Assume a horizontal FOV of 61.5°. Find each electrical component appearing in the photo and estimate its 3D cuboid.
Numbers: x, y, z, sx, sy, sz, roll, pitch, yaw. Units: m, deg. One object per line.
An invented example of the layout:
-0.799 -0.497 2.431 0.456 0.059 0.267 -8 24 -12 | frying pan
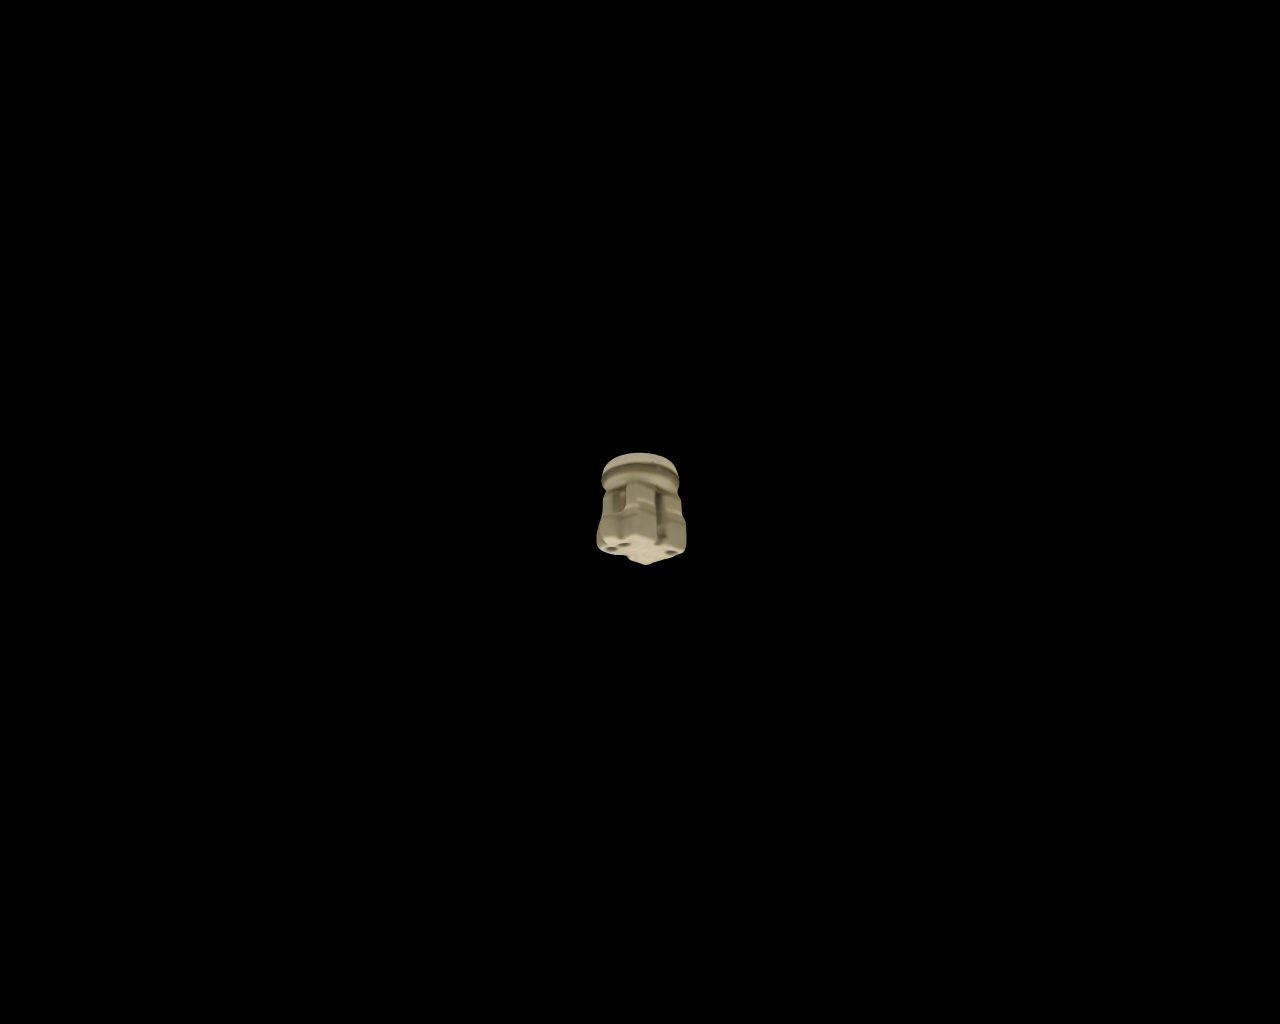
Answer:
0.001 -0.003 0.650 0.048 0.055 0.066 -22 -31 40 | electrical component
